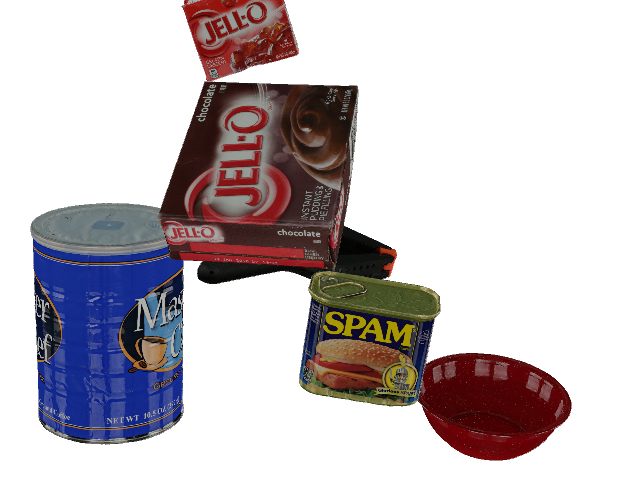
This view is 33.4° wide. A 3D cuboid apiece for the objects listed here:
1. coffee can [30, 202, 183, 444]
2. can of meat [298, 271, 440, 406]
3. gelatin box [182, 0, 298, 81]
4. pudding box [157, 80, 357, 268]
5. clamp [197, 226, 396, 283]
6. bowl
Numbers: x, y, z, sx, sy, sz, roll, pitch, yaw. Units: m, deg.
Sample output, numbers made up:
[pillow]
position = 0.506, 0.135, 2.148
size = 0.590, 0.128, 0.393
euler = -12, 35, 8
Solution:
[coffee can]
position = -0.145, 0.054, 0.738
size = 0.103, 0.140, 0.103
euler = 2, 17, -1
[can of meat]
position = 0.036, 0.078, 0.835
size = 0.102, 0.084, 0.057
euler = 9, 21, 2
[gelatin box]
position = -0.072, -0.192, 0.964
size = 0.089, 0.073, 0.030
euler = -15, 24, 5
[pudding box]
position = -0.029, -0.038, 0.574
size = 0.090, 0.039, 0.113
euler = 3, 45, 8
[clamp]
position = -0.027, 0.011, 1.074
size = 0.210, 0.036, 0.164
euler = 14, 31, -4
[bowl]
position = 0.173, 0.178, 1.099
size = 0.162, 0.055, 0.162
euler = 3, 23, -1
